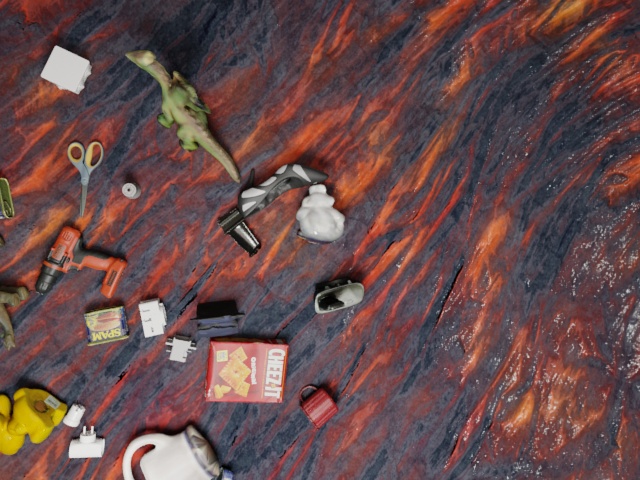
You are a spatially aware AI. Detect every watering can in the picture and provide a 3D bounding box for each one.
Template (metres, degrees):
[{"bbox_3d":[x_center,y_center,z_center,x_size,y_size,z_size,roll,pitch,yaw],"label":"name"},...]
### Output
[{"bbox_3d":[-0.365,0.646,1.361,0.225,0.104,0.346,-32,97,-11],"label":"watering can"}]

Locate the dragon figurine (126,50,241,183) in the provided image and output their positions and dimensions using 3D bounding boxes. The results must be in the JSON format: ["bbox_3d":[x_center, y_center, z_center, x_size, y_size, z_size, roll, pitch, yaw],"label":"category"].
[{"bbox_3d":[-0.324,-0.316,1.299,0.408,0.242,0.123,46,78,-7],"label":"dragon figurine"}]

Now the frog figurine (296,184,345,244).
[{"bbox_3d":[0.004,-0.072,1.433,0.137,0.124,0.158,11,101,7],"label":"frog figurine"}]
